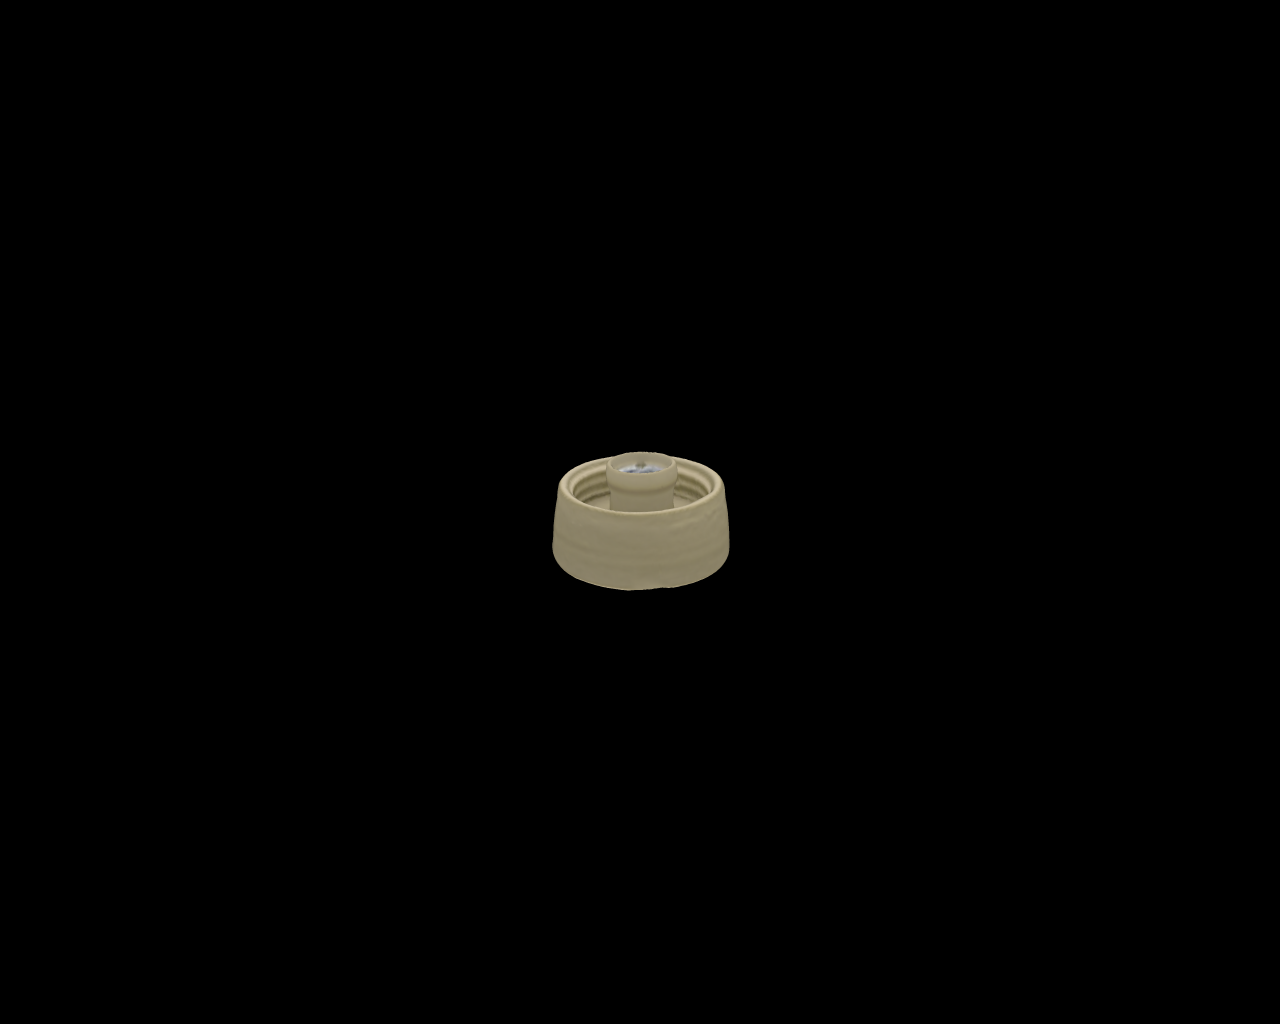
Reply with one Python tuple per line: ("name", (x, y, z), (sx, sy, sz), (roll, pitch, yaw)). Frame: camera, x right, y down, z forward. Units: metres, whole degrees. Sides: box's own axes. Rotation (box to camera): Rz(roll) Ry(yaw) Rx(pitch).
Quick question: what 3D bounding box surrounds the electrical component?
("electrical component", (0.001, -0.003, 0.650), (0.108, 0.060, 0.108), (0, 23, 0))
